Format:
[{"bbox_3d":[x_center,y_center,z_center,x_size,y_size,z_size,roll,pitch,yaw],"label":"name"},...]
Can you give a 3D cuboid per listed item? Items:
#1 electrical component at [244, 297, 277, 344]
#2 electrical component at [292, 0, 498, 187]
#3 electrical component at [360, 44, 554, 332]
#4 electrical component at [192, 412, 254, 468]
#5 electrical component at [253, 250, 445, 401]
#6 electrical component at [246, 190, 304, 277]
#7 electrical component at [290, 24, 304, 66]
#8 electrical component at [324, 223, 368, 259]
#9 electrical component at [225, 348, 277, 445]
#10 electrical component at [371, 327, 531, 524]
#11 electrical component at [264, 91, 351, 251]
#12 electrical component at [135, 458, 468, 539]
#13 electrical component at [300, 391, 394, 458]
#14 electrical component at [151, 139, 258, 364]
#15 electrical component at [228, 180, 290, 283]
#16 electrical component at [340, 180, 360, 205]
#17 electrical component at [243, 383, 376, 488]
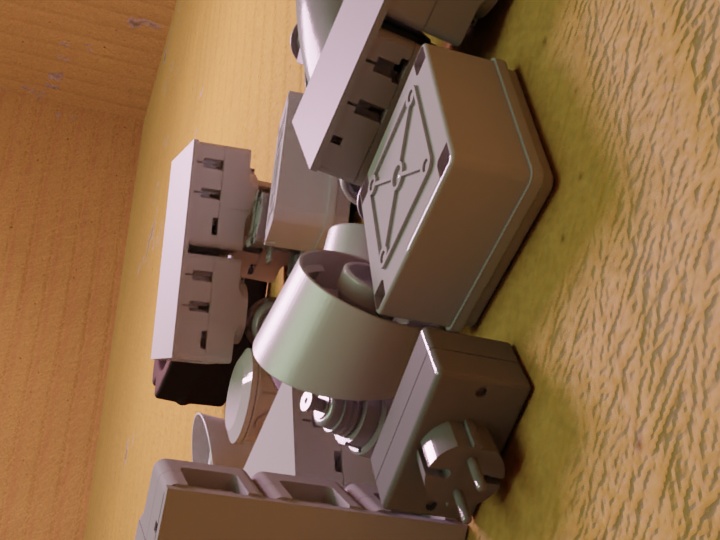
[{"bbox_3d":[-0.069,0.049,0.915,0.062,0.048,0.048,-168,90,-67],"label":"electrical component"},{"bbox_3d":[0.027,-0.149,0.650,0.105,0.060,0.186,-112,44,-65],"label":"electrical component"},{"bbox_3d":[0.045,-0.044,0.565,0.108,0.056,0.108,-97,24,-48],"label":"electrical component"},{"bbox_3d":[-0.123,0.182,0.970,0.099,0.064,0.099,-169,90,-74],"label":"electrical component"},{"bbox_3d":[-0.003,0.032,0.605,0.099,0.099,0.064,-115,46,-64],"label":"electrical component"},{"bbox_3d":[-0.061,-0.038,0.910,0.042,0.064,0.081,160,119,-71],"label":"electrical component"},{"bbox_3d":[-0.035,-0.204,0.967,0.055,0.048,0.066,-141,63,-63],"label":"electrical component"},{"bbox_3d":[0.000,0.000,0.696,0.055,0.055,0.047,146,137,-68],"label":"electrical component"},{"bbox_3d":[-0.081,0.108,0.901,0.080,0.051,0.080,-169,90,-74],"label":"electrical component"},{"bbox_3d":[0.044,0.084,0.499,0.075,0.047,0.083,-107,32,-59],"label":"electrical component"},{"bbox_3d":[-0.038,-0.076,0.854,0.078,0.057,0.113,122,155,-69],"label":"electrical component"},{"bbox_3d":[-0.034,0.152,0.535,0.062,0.150,0.089,-164,86,-73],"label":"electrical component"},{"bbox_3d":[0.003,0.083,0.596,0.040,0.078,0.040,-41,38,42],"label":"electrical component"},{"bbox_3d":[-0.138,-0.011,0.960,0.105,0.060,0.186,166,110,-69],"label":"electrical component"},{"bbox_3d":[-0.088,-0.035,1.012,0.089,0.056,0.050,118,157,-45],"label":"electrical component"},{"bbox_3d":[0.004,-0.067,0.754,0.046,0.040,0.040,-114,38,-73],"label":"electrical component"},{"bbox_3d":[-0.036,0.146,0.702,0.089,0.062,0.150,-96,24,-45],"label":"electrical component"}]
